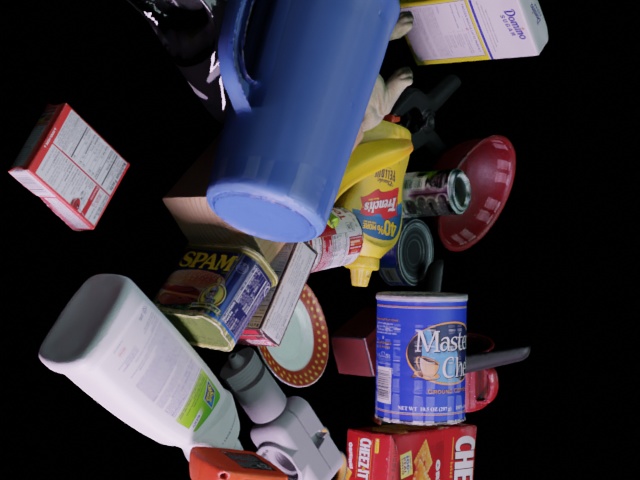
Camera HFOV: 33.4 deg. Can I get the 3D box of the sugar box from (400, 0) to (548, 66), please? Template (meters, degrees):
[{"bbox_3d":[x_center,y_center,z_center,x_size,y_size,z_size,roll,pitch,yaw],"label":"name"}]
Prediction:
[{"bbox_3d":[0.182,-0.266,1.295,0.048,0.177,0.093,-55,131,-35],"label":"sugar box"}]

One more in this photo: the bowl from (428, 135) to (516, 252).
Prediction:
[{"bbox_3d":[0.184,-0.069,1.381,0.161,0.055,0.162,-30,135,-36],"label":"bowl"}]

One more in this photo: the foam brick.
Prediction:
[{"bbox_3d":[0.058,0.118,1.252,0.078,0.051,0.053,-34,116,-46],"label":"foam brick"}]

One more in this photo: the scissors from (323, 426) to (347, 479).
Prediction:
[{"bbox_3d":[-0.014,0.310,1.195,0.096,0.016,0.201,32,67,-48],"label":"scissors"}]

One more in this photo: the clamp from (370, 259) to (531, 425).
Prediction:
[{"bbox_3d":[0.132,0.138,1.303,0.210,0.036,0.164,-39,88,-8],"label":"clamp"}]

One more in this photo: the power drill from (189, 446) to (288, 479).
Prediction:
[{"bbox_3d":[-0.118,0.288,0.994,0.184,0.057,0.188,18,97,-52],"label":"power drill"}]

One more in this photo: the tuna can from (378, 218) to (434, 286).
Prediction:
[{"bbox_3d":[0.106,0.015,1.324,0.085,0.034,0.086,-2,93,-52],"label":"tuna can"}]

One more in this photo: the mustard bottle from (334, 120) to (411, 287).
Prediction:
[{"bbox_3d":[0.055,-0.042,1.236,0.096,0.058,0.191,11,83,-42],"label":"mustard bottle"}]

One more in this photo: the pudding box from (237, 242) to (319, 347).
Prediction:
[{"bbox_3d":[-0.063,0.050,1.063,0.039,0.090,0.113,45,56,-42],"label":"pudding box"}]

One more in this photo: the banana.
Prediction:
[{"bbox_3d":[0.031,-0.065,1.147,0.197,0.070,0.037,-47,151,-46],"label":"banana"}]

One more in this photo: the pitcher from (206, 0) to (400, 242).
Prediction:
[{"bbox_3d":[-0.025,-0.130,0.950,0.145,0.149,0.242,111,-5,-69],"label":"pitcher"}]

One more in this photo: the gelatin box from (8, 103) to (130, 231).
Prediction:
[{"bbox_3d":[-0.214,-0.062,0.915,0.089,0.030,0.073,48,54,-41],"label":"gelatin box"}]

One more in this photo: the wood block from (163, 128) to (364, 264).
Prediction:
[{"bbox_3d":[-0.051,-0.075,1.073,0.205,0.091,0.090,-55,131,-36],"label":"wood block"}]

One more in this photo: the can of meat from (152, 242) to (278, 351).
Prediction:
[{"bbox_3d":[-0.103,0.053,1.003,0.083,0.102,0.057,-59,134,-29],"label":"can of meat"}]

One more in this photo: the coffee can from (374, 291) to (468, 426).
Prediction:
[{"bbox_3d":[0.113,0.129,1.195,0.102,0.103,0.140,1,89,-52],"label":"coffee can"}]

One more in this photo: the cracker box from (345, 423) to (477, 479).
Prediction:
[{"bbox_3d":[0.113,0.310,1.314,0.213,0.072,0.164,8,85,-53],"label":"cracker box"}]

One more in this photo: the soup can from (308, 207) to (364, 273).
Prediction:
[{"bbox_3d":[-0.008,0.001,1.150,0.102,0.069,0.068,-10,99,-52],"label":"soup can"}]

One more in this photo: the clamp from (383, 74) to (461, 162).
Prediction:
[{"bbox_3d":[0.129,-0.160,1.344,0.171,0.039,0.120,8,85,-55],"label":"clamp"}]

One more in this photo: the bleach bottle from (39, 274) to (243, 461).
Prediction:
[{"bbox_3d":[-0.146,0.143,0.984,0.250,0.068,0.102,56,51,-40],"label":"bleach bottle"}]

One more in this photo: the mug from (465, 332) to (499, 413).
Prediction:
[{"bbox_3d":[0.186,0.174,1.372,0.093,0.117,0.081,-12,106,-34],"label":"mug"}]
